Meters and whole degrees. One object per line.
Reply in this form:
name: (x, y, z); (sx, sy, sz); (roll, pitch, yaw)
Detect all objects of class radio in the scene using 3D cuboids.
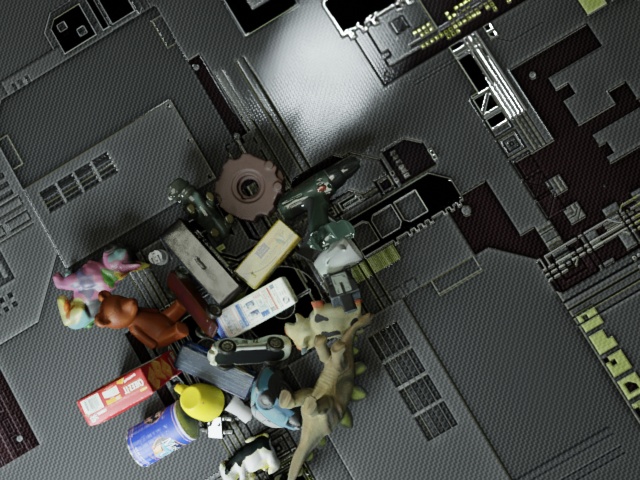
radio: (-0.278, 0.056, 1.311); (0.073, 0.131, 0.229); (-41, 85, -1)

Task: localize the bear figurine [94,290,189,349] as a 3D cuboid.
bear figurine: (-0.428, 0.177, 1.289); (0.132, 0.120, 0.195); (-35, 126, 16)

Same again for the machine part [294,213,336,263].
machine part: (-0.003, -0.004, 1.343); (0.084, 0.039, 0.139); (40, 89, 0)

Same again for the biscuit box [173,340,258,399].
biscuit box: (-0.257, 0.319, 1.331); (0.203, 0.059, 0.062); (24, 90, 4)

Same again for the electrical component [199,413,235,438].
electrical component: (-0.258, 0.458, 1.334); (0.094, 0.021, 0.063); (-3, 95, 15)

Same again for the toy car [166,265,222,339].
toy car: (-0.300, 0.148, 1.288); (0.202, 0.053, 0.089); (43, 119, 24)

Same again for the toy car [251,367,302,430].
toy car: (-0.111, 0.397, 1.304); (0.161, 0.109, 0.103); (45, 116, -10)

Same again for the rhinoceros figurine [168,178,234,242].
rhinoceros figurine: (-0.296, -0.078, 1.337); (0.190, 0.112, 0.073); (45, 74, -7)

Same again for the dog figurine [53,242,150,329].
dog figurine: (-0.536, 0.110, 1.341); (0.219, 0.108, 0.191); (-15, 85, 0)

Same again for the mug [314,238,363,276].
mug: (0.039, 0.046, 1.306); (0.107, 0.109, 0.081); (-40, 78, 12)

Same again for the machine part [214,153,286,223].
machine part: (-0.177, -0.131, 1.353); (0.179, 0.056, 0.179); (0, 87, 5)

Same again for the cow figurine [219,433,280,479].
cow figurine: (-0.187, 0.543, 1.309); (0.167, 0.068, 0.098); (-24, 80, -1)

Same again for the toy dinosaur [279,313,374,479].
toy dinosaur: (0.011, 0.378, 1.237); (0.105, 0.198, 0.471); (25, 82, 46)

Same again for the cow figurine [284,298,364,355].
cow figurine: (0.011, 0.209, 1.310); (0.195, 0.085, 0.127); (-5, 81, 2)

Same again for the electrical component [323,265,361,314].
electrical component: (0.058, 0.124, 1.262); (0.075, 0.047, 0.119); (-21, 58, -5)

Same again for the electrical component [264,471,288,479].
electrical component: (-0.137, 0.617, 1.278); (0.134, 0.115, 0.058); (-26, 81, 3)

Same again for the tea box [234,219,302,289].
tea box: (-0.124, 0.035, 1.319); (0.068, 0.098, 0.169); (40, 89, 4)

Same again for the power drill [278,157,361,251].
power drill: (0.018, -0.087, 1.287); (0.232, 0.085, 0.207); (-26, 54, 8)

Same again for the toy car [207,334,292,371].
toy car: (-0.169, 0.268, 1.295); (0.202, 0.056, 0.073); (0, 129, -17)
